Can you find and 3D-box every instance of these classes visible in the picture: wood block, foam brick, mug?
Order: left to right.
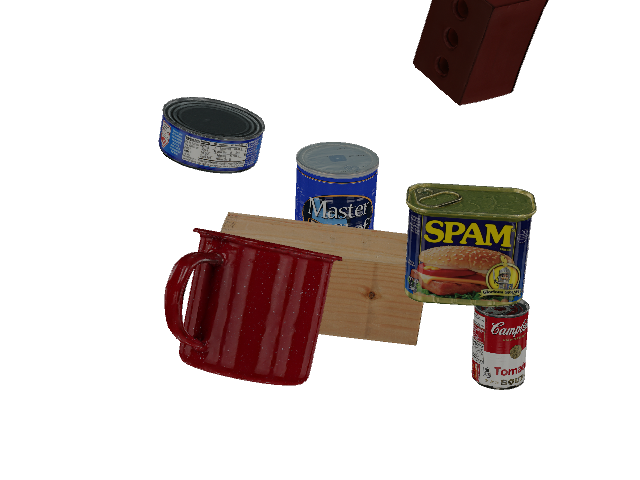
[{"bbox_3d":[-0.047,0.039,0.643,0.093,0.081,0.117,11,0,38],"label":"mug"},{"bbox_3d":[-0.001,0.038,1.078,0.206,0.091,0.090,7,20,0],"label":"wood block"},{"bbox_3d":[0.103,-0.136,0.694,0.051,0.078,0.053,-20,52,-32],"label":"foam brick"}]

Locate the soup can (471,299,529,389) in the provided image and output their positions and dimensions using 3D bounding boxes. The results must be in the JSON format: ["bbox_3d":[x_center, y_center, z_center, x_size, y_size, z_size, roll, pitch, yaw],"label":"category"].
[{"bbox_3d":[0.225,0.127,1.340,0.068,0.102,0.068,-1,19,0],"label":"soup can"}]

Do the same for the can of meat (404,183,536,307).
[{"bbox_3d":[0.118,0.004,0.861,0.102,0.084,0.057,4,25,5],"label":"can of meat"}]

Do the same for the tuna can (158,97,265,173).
[{"bbox_3d":[-0.091,-0.088,0.889,0.086,0.034,0.086,11,26,-5],"label":"tuna can"}]

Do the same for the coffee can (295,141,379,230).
[{"bbox_3d":[0.018,-0.041,1.344,0.103,0.140,0.103,2,27,-1],"label":"coffee can"}]
